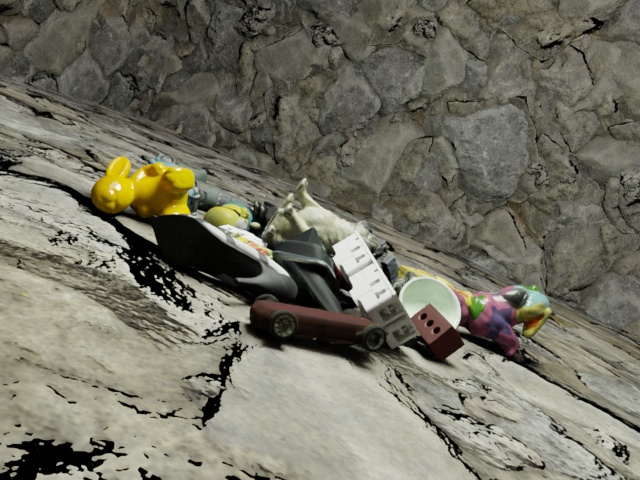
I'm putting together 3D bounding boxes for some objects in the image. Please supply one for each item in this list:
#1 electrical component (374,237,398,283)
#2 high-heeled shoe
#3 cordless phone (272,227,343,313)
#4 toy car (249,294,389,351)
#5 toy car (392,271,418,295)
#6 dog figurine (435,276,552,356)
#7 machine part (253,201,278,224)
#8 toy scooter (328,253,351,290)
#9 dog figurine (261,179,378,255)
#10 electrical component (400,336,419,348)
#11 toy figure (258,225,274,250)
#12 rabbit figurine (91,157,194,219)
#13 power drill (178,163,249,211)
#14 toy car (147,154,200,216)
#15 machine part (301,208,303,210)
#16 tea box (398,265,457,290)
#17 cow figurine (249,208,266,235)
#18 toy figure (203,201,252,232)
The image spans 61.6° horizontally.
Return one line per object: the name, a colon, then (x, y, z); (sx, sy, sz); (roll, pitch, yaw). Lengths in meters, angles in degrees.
electrical component: (0.106, 0.048, 1.172); (0.134, 0.114, 0.058); (22, 51, 40)
high-heeled shoe: (-0.148, 0.025, 0.854); (0.249, 0.086, 0.145); (33, 10, 30)
cordless phone: (0.005, 0.085, 0.898); (0.184, 0.089, 0.146); (56, -6, 31)
toy car: (0.000, 0.118, 0.737); (0.202, 0.053, 0.089); (14, 1, -26)
toy car: (0.199, 0.108, 1.146); (0.073, 0.056, 0.201); (21, -10, -3)
dog figurine: (0.346, 0.134, 1.131); (0.219, 0.191, 0.108); (37, 12, -12)
machine part: (-0.109, -0.061, 1.221); (0.084, 0.039, 0.139); (31, 10, 14)
toy scooter: (0.073, 0.074, 1.107); (0.135, 0.075, 0.184); (29, 0, -32)
dog figurine: (-0.003, -0.001, 1.039); (0.190, 0.121, 0.172); (36, -30, -12)
electrical component: (0.137, 0.161, 0.918); (0.063, 0.021, 0.094); (21, 8, -13)
toy figure: (-0.074, 0.004, 1.220); (0.058, 0.064, 0.154); (-18, -25, 36)
rabbit figurine: (-0.340, -0.095, 0.992); (0.173, 0.121, 0.163); (-13, 39, -42)
power drill: (-0.310, -0.128, 1.389); (0.232, 0.086, 0.207); (15, 19, -28)
toy car: (-0.332, -0.104, 1.138); (0.162, 0.109, 0.103); (40, 39, 25)
machine part: (0.026, -0.013, 1.242); (0.243, 0.079, 0.079); (29, 5, -30)
tea box: (0.264, 0.128, 1.276); (0.098, 0.068, 0.170); (16, 10, -36)
cow figurine: (-0.105, -0.028, 1.294); (0.167, 0.068, 0.098); (21, 14, 15)
toy figure: (-0.190, -0.038, 1.118); (0.089, 0.082, 0.180); (10, 15, -4)
